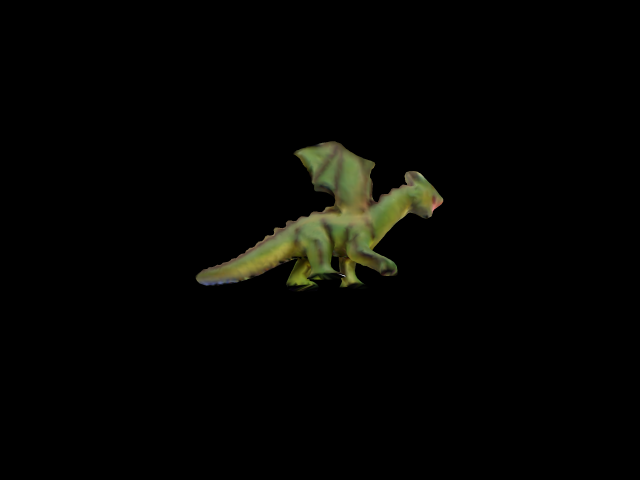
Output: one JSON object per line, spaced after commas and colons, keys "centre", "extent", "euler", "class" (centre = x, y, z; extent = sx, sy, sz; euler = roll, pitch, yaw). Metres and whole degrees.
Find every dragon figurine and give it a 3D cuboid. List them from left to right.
{"centre": [0.003, -0.043, 0.850], "extent": [0.410, 0.246, 0.120], "euler": [0, -15, 0], "class": "dragon figurine"}
